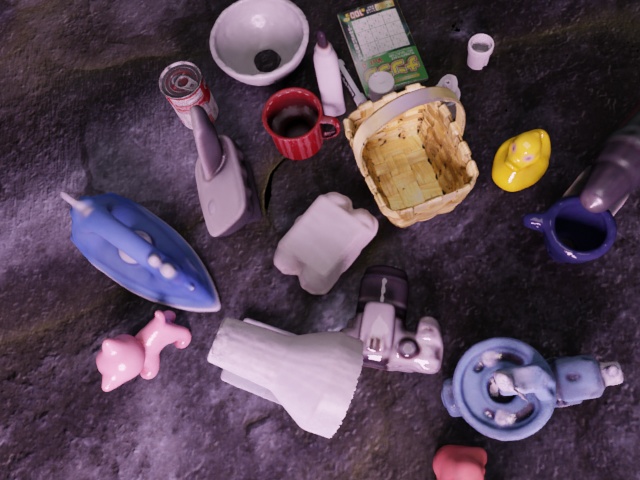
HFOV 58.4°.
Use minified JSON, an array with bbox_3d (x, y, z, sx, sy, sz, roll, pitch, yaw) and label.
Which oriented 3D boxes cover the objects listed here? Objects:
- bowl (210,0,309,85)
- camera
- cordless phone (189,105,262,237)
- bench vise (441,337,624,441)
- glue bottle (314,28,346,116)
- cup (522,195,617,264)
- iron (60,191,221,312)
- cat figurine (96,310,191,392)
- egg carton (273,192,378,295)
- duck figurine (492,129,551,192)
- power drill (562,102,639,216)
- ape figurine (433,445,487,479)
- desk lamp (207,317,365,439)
[{"bbox_3d":[-0.096,-0.322,0.963,0.167,0.075,0.167,-2,71,6],"label":"bowl"},{"bbox_3d":[0.099,0.106,0.779,0.143,0.101,0.137,6,72,9],"label":"camera"},{"bbox_3d":[-0.153,-0.098,0.833,0.094,0.185,0.147,-19,70,0],"label":"cordless phone"},{"bbox_3d":[0.253,0.158,0.681,0.207,0.220,0.121,-26,70,-3],"label":"bench vise"},{"bbox_3d":[0.011,-0.264,0.878,0.037,0.173,0.078,-13,70,2],"label":"glue bottle"},{"bbox_3d":[0.334,-0.006,0.794,0.117,0.095,0.092,11,73,10],"label":"cup"},{"bbox_3d":[-0.260,0.014,0.830,0.257,0.141,0.119,32,77,16],"label":"iron"},{"bbox_3d":[-0.254,0.149,0.795,0.067,0.118,0.128,39,79,17],"label":"cat figurine"},{"bbox_3d":[0.008,0.003,0.842,0.107,0.069,0.150,36,79,17],"label":"egg carton"},{"bbox_3d":[0.303,-0.130,0.845,0.077,0.086,0.105,40,80,17],"label":"duck figurine"},{"bbox_3d":[0.392,-0.091,0.756,0.075,0.208,0.230,37,79,17],"label":"power drill"},{"bbox_3d":[0.179,0.289,0.711,0.078,0.092,0.076,-40,71,-8],"label":"ape figurine"},{"bbox_3d":[-0.045,0.160,0.717,0.203,0.214,0.118,17,74,12],"label":"desk lamp"}]
